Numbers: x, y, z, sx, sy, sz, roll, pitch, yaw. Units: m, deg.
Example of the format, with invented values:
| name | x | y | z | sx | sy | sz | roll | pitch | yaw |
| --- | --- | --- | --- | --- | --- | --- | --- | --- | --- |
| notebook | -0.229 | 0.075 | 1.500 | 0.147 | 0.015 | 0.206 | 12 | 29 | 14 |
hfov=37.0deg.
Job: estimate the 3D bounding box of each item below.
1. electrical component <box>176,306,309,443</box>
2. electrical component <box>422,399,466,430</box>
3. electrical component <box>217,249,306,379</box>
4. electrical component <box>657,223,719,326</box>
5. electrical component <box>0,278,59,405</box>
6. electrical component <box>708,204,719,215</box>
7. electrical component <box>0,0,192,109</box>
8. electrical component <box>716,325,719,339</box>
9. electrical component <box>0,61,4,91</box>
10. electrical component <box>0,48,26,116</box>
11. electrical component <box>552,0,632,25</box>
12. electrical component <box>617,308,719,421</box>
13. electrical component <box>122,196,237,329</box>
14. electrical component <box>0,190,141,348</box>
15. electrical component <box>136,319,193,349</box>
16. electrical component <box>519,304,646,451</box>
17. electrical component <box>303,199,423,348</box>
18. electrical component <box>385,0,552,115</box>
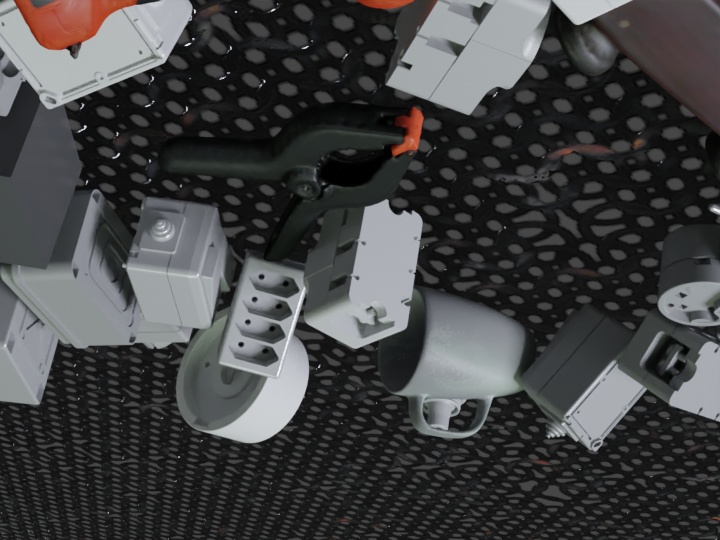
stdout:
| name | x | y | z | sx | sy | sz | roll | pitch | yaw |
| --- | --- | --- | --- | --- | --- | --- | --- | --- | --- |
| electrical component | -0.091 | 0.089 | 0.879 | 0.108 | 0.108 | 0.060 | -14 | 147 | 35 |
| electrical component | 0.068 | 0.104 | 0.896 | 0.048 | 0.062 | 0.048 | 8 | 149 | 5 |
| electrical component | -0.074 | 0.029 | 0.811 | 0.047 | 0.083 | 0.075 | 16 | -173 | -10 |
| electrical component | 0.221 | 0.003 | 0.694 | 0.055 | 0.047 | 0.055 | 8 | 149 | 5 |
| electrical component | -0.274 | 0.035 | 0.838 | 0.056 | 0.108 | 0.108 | 6 | 149 | 2 |
| electrical component | 0.245 | -0.028 | 0.638 | 0.079 | 0.044 | 0.077 | 22 | 148 | -18 |
| electrical component | -0.133 | -0.136 | 0.553 | 0.096 | 0.061 | 0.061 | -15 | 128 | 26 |
| electrical component | 0.278 | 0.028 | 0.727 | 0.081 | 0.042 | 0.064 | 26 | 150 | -23 |
| electrical component | -0.214 | -0.099 | 0.535 | 0.047 | 0.065 | 0.076 | 13 | 148 | -4 |
| electrical component | -0.220 | -0.133 | 0.597 | 0.056 | 0.050 | 0.089 | 8 | 149 | 5 |
| electrical component | 0.107 | -0.155 | 0.429 | 0.076 | 0.083 | 0.047 | -19 | 138 | 40 |
| electrical component | 0.226 | 0.065 | 0.748 | 0.089 | 0.050 | 0.056 | 20 | -167 | -44 |
| electrical component | -0.127 | -0.007 | 0.769 | 0.061 | 0.061 | 0.096 | 8 | 149 | 4 |
| electrical component | -0.206 | 0.000 | 0.790 | 0.057 | 0.078 | 0.113 | -2 | 147 | 14 |
| electrical component | -0.170 | 0.039 | 0.873 | 0.083 | 0.047 | 0.075 | -2 | 147 | 20 |
| electrical component | 0.163 | 0.082 | 0.794 | 0.061 | 0.096 | 0.061 | 38 | 174 | 44 |
| electrical component | 0.000 | 0.000 | 0.715 | 0.050 | 0.089 | 0.056 | 30 | 144 | -30 |
| electrical component | 0.057 | -0.124 | 0.529 | 0.056 | 0.050 | 0.089 | 18 | 149 | -13 |
